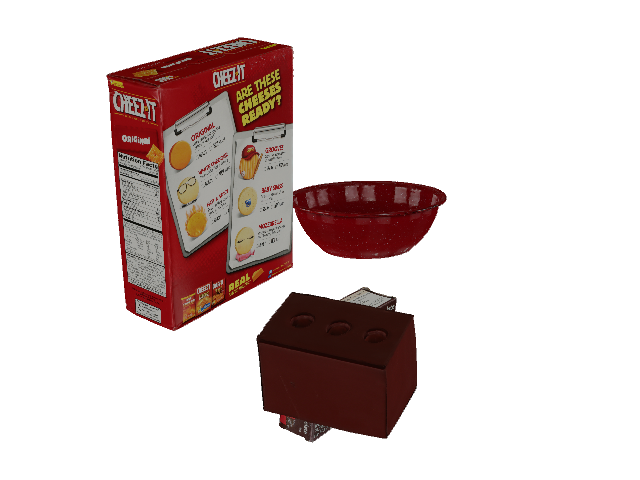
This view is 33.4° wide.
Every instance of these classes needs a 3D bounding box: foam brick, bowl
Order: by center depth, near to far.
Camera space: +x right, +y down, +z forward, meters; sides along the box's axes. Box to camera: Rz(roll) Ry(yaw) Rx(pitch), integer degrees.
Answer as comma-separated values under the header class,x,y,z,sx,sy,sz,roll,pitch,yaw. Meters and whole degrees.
class,x,y,z,sx,sy,sz,roll,pitch,yaw
foam brick,0.010,0.070,0.602,0.078,0.051,0.053,9,31,20
bowl,0.047,-0.019,1.076,0.162,0.055,0.162,-2,14,0

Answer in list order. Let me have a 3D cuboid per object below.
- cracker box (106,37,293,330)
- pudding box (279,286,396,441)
class,x,y,z,sx,sy,sz,roll,pitch,yaw
cracker box,-0.098,-0.053,0.921,0.072,0.214,0.163,17,29,34
pudding box,0.015,0.097,0.863,0.039,0.090,0.113,20,27,28
